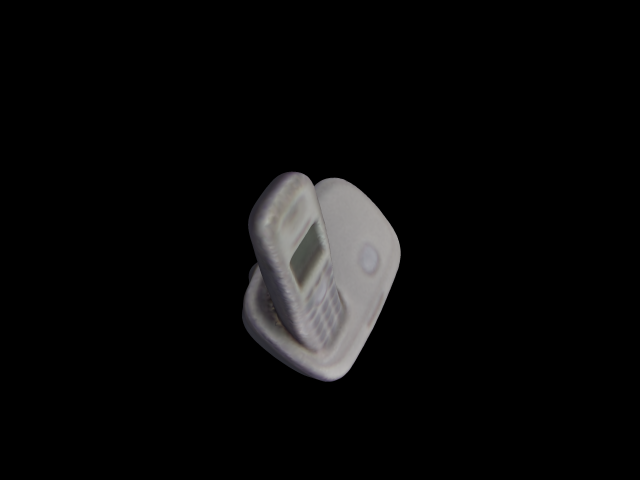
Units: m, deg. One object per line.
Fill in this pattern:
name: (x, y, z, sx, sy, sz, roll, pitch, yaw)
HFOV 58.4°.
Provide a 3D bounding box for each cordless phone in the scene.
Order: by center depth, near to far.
cordless phone: (0.004, 0.001, 0.400, 0.094, 0.185, 0.148, 20, 59, 13)
